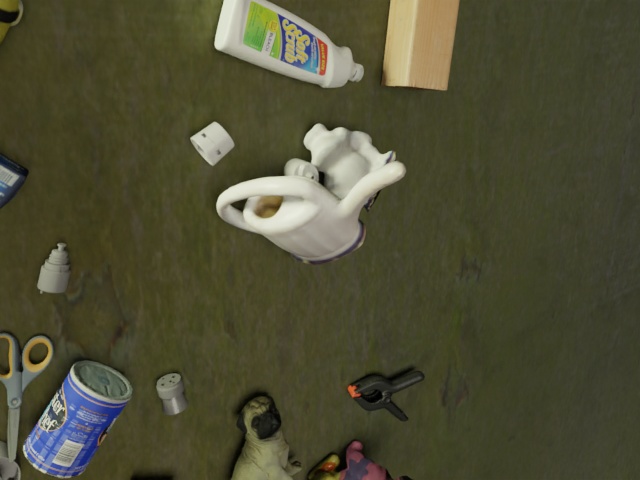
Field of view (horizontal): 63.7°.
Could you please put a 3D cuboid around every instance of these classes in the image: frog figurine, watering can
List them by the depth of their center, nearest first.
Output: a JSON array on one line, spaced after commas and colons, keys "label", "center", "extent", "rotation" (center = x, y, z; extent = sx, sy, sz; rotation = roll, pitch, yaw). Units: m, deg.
[{"label": "watering can", "center": [0.002, -0.041, 0.810], "extent": [0.221, 0.346, 0.106], "rotation": [37, 55, -51]}, {"label": "frog figurine", "center": [0.041, -0.132, 0.914], "extent": [0.160, 0.123, 0.136], "rotation": [27, 102, 8]}]
